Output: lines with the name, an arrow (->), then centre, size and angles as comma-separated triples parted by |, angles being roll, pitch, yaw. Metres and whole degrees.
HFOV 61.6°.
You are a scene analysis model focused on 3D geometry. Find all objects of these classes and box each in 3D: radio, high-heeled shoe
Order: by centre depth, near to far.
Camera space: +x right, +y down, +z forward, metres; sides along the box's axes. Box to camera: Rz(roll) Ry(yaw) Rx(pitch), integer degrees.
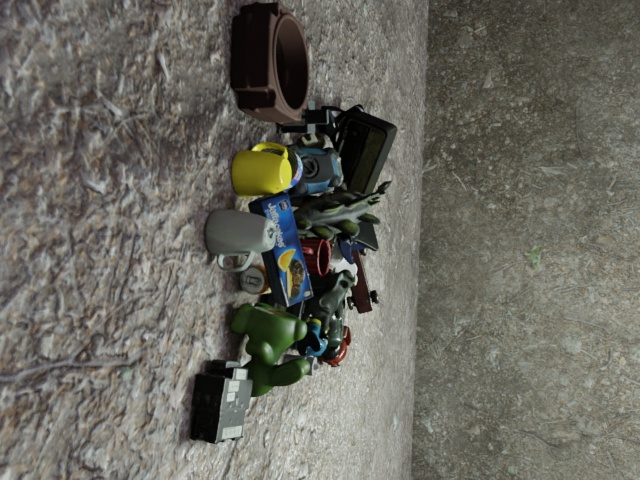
radio -> 0.102, -0.217, 1.423 | 0.073, 0.131, 0.229 | -31, 148, -53
high-heeled shoe -> 0.059, -0.353, 1.471 | 0.249, 0.086, 0.145 | -64, 149, -42

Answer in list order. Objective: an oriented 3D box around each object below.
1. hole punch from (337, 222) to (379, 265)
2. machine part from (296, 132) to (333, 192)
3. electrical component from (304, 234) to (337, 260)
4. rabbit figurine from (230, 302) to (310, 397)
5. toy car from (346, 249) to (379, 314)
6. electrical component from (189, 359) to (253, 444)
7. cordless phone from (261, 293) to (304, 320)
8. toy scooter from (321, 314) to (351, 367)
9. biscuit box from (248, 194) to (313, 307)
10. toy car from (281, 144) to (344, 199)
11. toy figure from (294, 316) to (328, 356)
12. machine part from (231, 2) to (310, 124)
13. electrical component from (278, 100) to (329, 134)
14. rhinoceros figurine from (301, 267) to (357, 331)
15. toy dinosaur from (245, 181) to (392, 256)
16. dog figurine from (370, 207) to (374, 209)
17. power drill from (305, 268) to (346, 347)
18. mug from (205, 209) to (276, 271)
hole punch -> 0.075, -0.012, 1.372 | 0.115, 0.092, 0.142 | 31, 39, -36
machine part -> 0.001, -0.190, 1.331 | 0.243, 0.079, 0.079 | 56, 41, -61
electrical component -> -0.004, -0.004, 1.316 | 0.045, 0.102, 0.078 | -53, 164, -48
rabbit figurine -> -0.096, 0.219, 1.020 | 0.121, 0.159, 0.170 | 12, 95, -80
toy car -> 0.101, 0.101, 1.478 | 0.053, 0.089, 0.202 | 35, 40, -88
electrical component -> -0.167, 0.274, 0.923 | 0.114, 0.058, 0.134 | 47, 48, -67
cordless phone -> -0.072, 0.159, 1.186 | 0.184, 0.089, 0.146 | 83, 16, -59
toy scooter -> 0.048, 0.289, 1.526 | 0.184, 0.075, 0.135 | -76, 159, -43
biscuit box -> -0.072, 0.017, 0.990 | 0.059, 0.063, 0.202 | -19, 102, -26
toy car -> -0.036, -0.148, 1.178 | 0.162, 0.103, 0.109 | -9, 88, -26
toy figure -> -0.019, 0.225, 1.258 | 0.180, 0.082, 0.089 | 60, 39, -82
machine part -> -0.089, -0.337, 1.043 | 0.201, 0.087, 0.200 | -1, 93, -69
electrical component -> -0.033, -0.266, 1.161 | 0.048, 0.119, 0.074 | -30, 118, -68
rhinoceros figurine -> 0.023, 0.128, 1.244 | 0.190, 0.073, 0.112 | -39, 143, -57
toy dinosaur -> 0.004, -0.054, 1.175 | 0.471, 0.199, 0.105 | -26, 108, -32
dog figurine -> 0.057, -0.023, 1.507 | 0.172, 0.121, 0.190 | -8, 123, -36
power drill -> 0.018, 0.151, 1.426 | 0.207, 0.086, 0.232 | 74, 16, -57
mug -> -0.133, -0.001, 0.915 | 0.080, 0.107, 0.109 | 49, 44, -61
